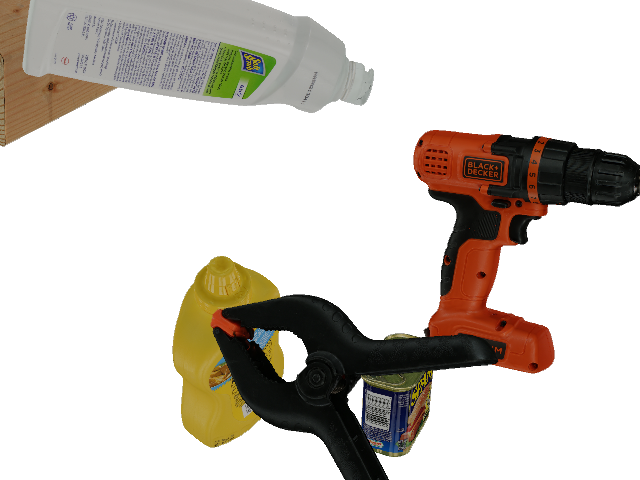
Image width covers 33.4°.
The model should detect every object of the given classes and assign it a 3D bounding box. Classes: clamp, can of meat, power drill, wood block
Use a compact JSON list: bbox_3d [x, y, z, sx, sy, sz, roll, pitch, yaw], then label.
[{"bbox_3d":[0.006,0.091,0.611,0.172,0.120,0.039,16,-9,29],"label":"clamp"},{"bbox_3d":[0.078,0.155,1.073,0.057,0.084,0.102,12,27,20],"label":"can of meat"},{"bbox_3d":[0.160,0.008,0.862,0.185,0.188,0.057,11,16,29],"label":"power drill"},{"bbox_3d":[-0.230,-0.176,0.937,0.090,0.091,0.205,30,42,21],"label":"wood block"}]

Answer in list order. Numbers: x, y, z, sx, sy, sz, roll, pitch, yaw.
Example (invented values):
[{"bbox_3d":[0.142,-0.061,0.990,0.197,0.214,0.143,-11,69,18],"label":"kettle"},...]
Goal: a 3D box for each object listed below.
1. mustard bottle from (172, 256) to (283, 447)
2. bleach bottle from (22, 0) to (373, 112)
[{"bbox_3d":[-0.069,0.075,0.804,0.058,0.096,0.192,34,-31,22],"label":"mustard bottle"},{"bbox_3d":[-0.086,-0.140,0.789,0.250,0.068,0.103,13,-33,-12],"label":"bleach bottle"}]
